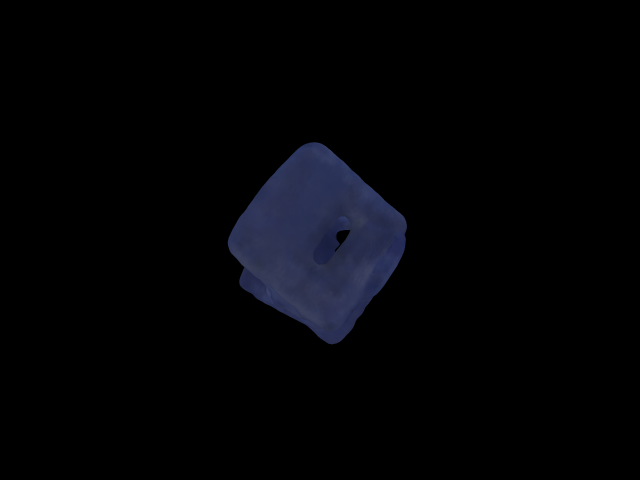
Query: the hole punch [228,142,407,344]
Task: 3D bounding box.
[{"bbox_3d":[0.004,0.001,0.400,0.101,0.091,0.109,30,67,15],"label":"hole punch"}]
